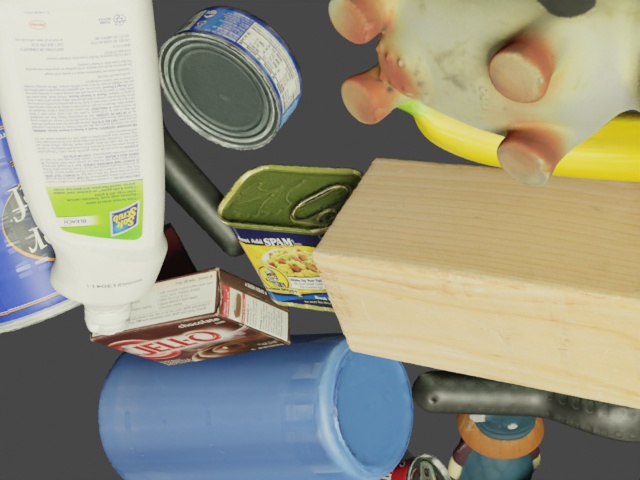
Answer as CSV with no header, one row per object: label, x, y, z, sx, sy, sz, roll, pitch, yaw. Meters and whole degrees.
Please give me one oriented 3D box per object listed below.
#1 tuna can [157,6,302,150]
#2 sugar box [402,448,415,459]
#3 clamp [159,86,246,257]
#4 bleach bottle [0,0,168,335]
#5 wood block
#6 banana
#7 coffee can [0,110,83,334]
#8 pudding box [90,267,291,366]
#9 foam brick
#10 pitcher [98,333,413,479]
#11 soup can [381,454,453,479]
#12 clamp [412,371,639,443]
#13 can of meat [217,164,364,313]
tuna can,-0.054,-0.098,0.647,0.086,0.033,0.086,22,142,18
sugar box,0.063,0.232,0.883,0.093,0.048,0.176,-40,90,30
clamp,-0.143,-0.081,0.735,0.165,0.036,0.210,8,134,42
bleach bottle,-0.146,-0.051,0.650,0.102,0.068,0.251,-3,122,-8
wood block,0.113,0.021,0.601,0.206,0.090,0.090,8,137,32
banana,0.130,-0.050,0.534,0.198,0.069,0.037,9,93,25
coffee can,-0.212,-0.018,0.749,0.103,0.102,0.140,-10,105,45
pudding box,-0.091,0.057,0.753,0.114,0.039,0.089,-15,156,28
foam brick,-0.144,0.028,0.827,0.078,0.051,0.053,-19,104,33
pitcher,-0.054,0.124,0.837,0.243,0.145,0.149,-10,138,41
soup can,0.045,0.206,0.810,0.102,0.068,0.068,-22,118,33
clamp,0.151,0.088,0.655,0.172,0.120,0.039,9,112,16
can of meat,-0.005,0.001,0.703,0.102,0.057,0.084,5,137,36
